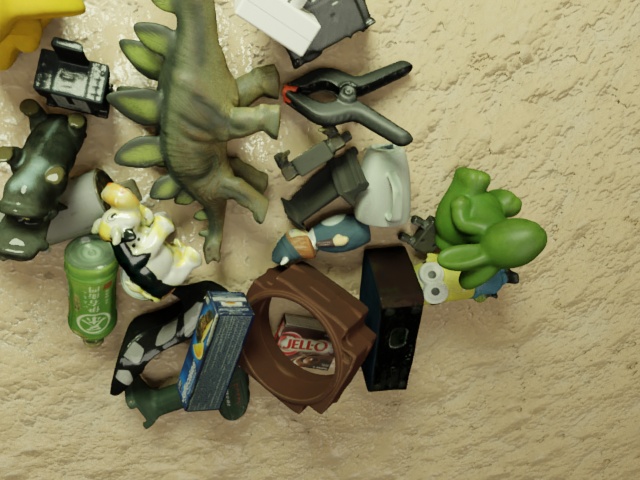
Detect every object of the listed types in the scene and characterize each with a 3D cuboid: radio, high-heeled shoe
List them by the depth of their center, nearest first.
[{"bbox_3d":[-0.236,0.165,0.865,0.145,0.086,0.248,22,110,-18],"label":"high-heeled shoe"},{"bbox_3d":[0.110,0.136,0.887,0.073,0.131,0.229,-4,126,-7],"label":"radio"}]

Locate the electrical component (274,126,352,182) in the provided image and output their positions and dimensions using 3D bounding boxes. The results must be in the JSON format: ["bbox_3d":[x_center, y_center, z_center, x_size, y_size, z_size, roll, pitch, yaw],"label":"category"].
[{"bbox_3d":[-0.010,-0.120,0.720,0.102,0.078,0.045,-30,101,17],"label":"electrical component"}]

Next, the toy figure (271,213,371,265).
[{"bbox_3d":[-0.001,-0.001,0.811,0.155,0.058,0.064,-13,168,1],"label":"toy figure"}]

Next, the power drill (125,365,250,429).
[{"bbox_3d":[-0.227,0.242,0.939,0.207,0.086,0.231,-18,130,-7],"label":"power drill"}]

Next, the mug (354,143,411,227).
[{"bbox_3d":[0.091,-0.077,0.753,0.081,0.110,0.107,-3,112,-4],"label":"mug"}]

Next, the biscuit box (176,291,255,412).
[{"bbox_3d":[-0.164,0.174,0.824,0.063,0.059,0.202,6,120,-32],"label":"biscuit box"}]

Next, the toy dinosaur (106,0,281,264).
[{"bbox_3d":[-0.146,-0.157,0.644,0.199,0.105,0.470,1,126,-11],"label":"toy dinosaur"}]

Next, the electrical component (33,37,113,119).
[{"bbox_3d":[-0.273,-0.178,0.598,0.075,0.119,0.047,10,86,-20],"label":"electrical component"}]

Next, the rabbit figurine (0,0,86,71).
[{"bbox_3d":[-0.316,-0.225,0.522,0.162,0.173,0.121,-16,123,6],"label":"rabbit figurine"}]

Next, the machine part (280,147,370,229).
[{"bbox_3d":[0.006,-0.068,0.764,0.139,0.084,0.039,-32,150,27],"label":"machine part"}]

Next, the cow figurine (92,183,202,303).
[{"bbox_3d":[-0.234,0.006,0.689,0.098,0.068,0.167,-51,135,-16],"label":"cow figurine"}]

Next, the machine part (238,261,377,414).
[{"bbox_3d":[-0.032,0.152,0.835,0.201,0.087,0.201,35,122,16],"label":"machine part"}]

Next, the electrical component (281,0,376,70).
[{"bbox_3d":[-0.014,-0.282,0.611,0.115,0.058,0.134,-29,126,8],"label":"electrical component"}]

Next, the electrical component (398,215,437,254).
[{"bbox_3d":[0.176,-0.005,0.867,0.094,0.021,0.063,21,119,-25],"label":"electrical component"}]

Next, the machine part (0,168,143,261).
[{"bbox_3d":[-0.356,-0.033,0.711,0.243,0.079,0.079,-18,127,3],"label":"machine part"}]

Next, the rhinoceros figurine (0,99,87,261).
[{"bbox_3d":[-0.329,-0.070,0.623,0.073,0.190,0.112,15,155,-18],"label":"rhinoceros figurine"}]

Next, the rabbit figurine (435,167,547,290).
[{"bbox_3d":[0.235,-0.011,0.766,0.121,0.170,0.159,40,94,-29],"label":"rabbit figurine"}]

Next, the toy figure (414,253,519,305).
[{"bbox_3d":[0.233,0.067,0.894,0.180,0.082,0.089,-9,150,-12],"label":"toy figure"}]
